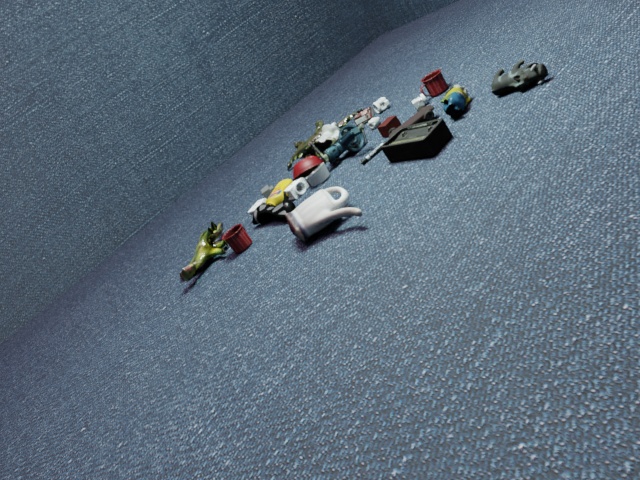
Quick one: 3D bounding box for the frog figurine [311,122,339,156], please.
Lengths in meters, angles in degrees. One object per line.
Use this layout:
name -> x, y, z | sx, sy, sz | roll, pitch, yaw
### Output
frog figurine -> 0.041, -0.447, 2.304 | 0.136, 0.121, 0.163 | -30, 23, 31

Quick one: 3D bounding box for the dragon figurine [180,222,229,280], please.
dragon figurine -> -0.492, 0.056, 2.103 | 0.242, 0.121, 0.414 | -42, 13, 5

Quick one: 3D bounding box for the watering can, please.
watering can -> 0.005, -0.083, 1.647 | 0.224, 0.103, 0.352 | -37, 22, -1
